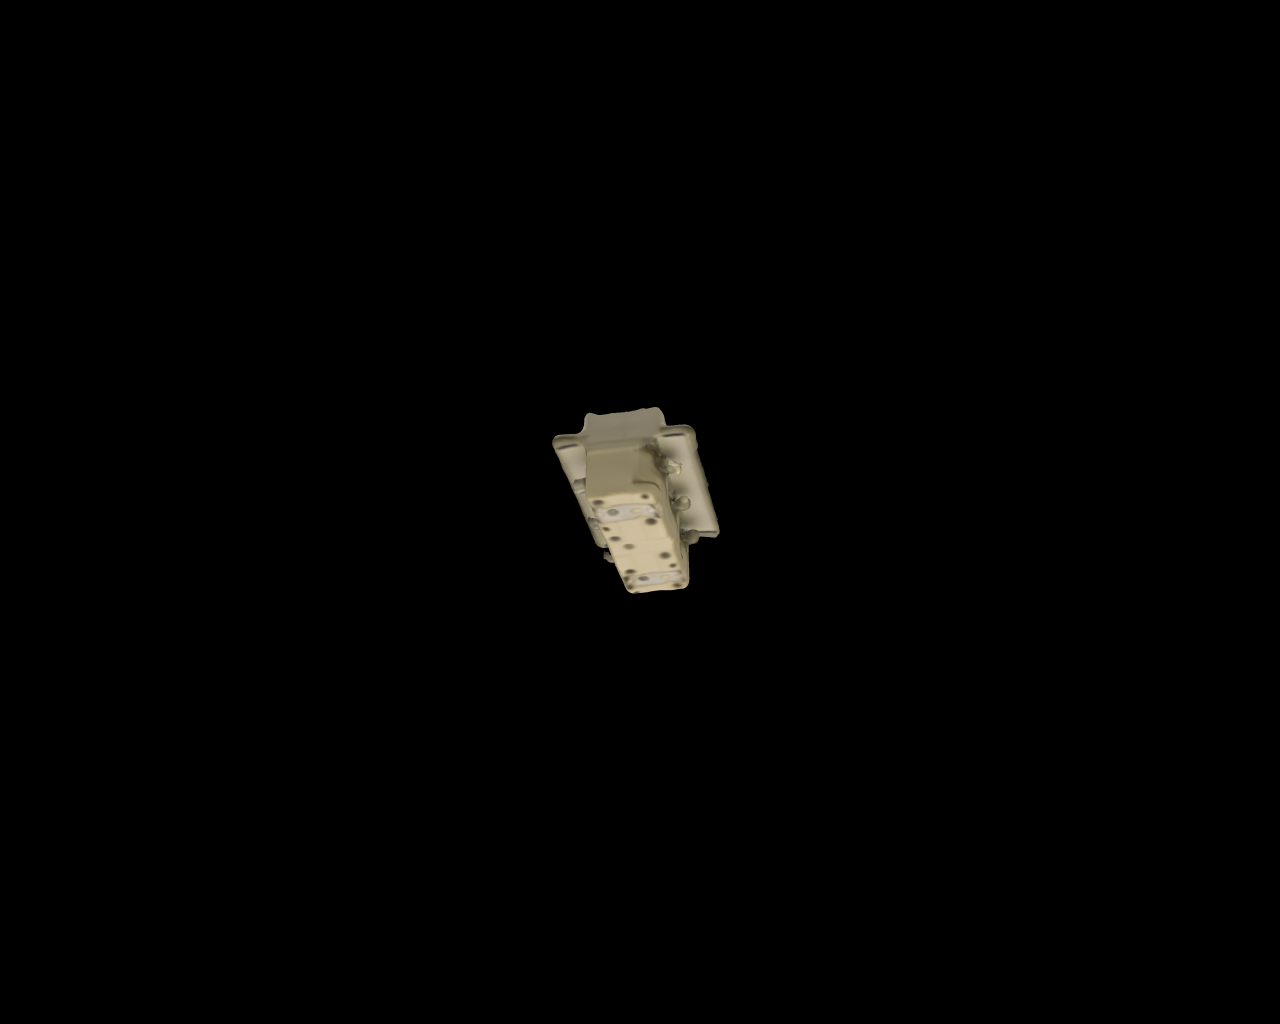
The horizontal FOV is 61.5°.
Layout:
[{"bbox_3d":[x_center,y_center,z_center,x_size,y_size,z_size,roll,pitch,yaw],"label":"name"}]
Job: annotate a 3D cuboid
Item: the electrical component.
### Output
[{"bbox_3d":[0.001,-0.003,0.650,0.079,0.063,0.121,-6,-32,9],"label":"electrical component"}]
